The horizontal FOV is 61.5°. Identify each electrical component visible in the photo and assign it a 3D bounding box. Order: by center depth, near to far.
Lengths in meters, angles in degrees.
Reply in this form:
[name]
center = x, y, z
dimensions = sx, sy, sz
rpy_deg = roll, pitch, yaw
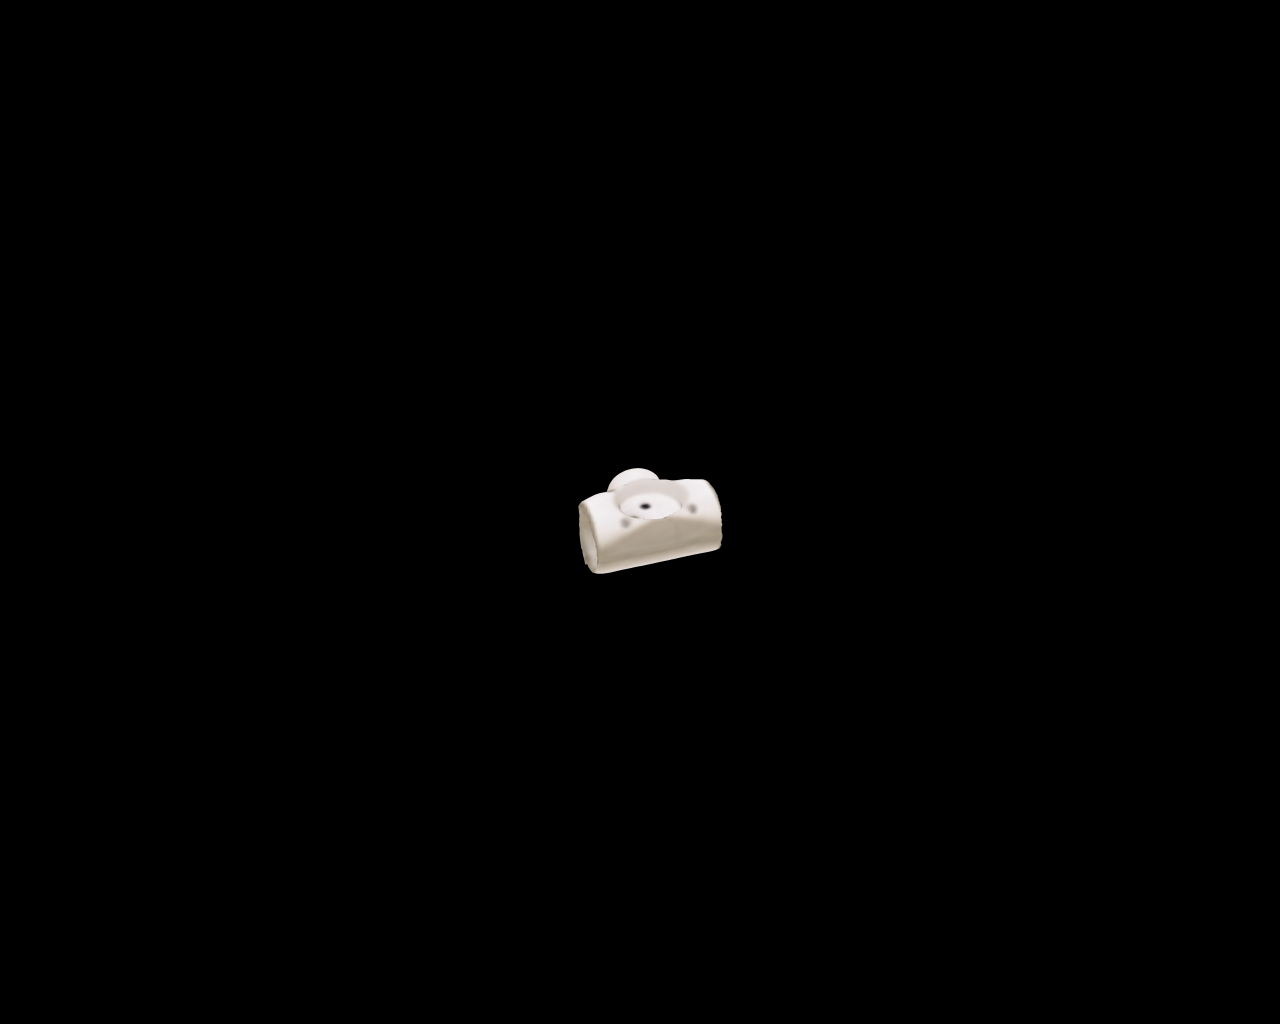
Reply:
[electrical component]
center = 0.001, -0.003, 0.650
dimensions = 0.077, 0.044, 0.079
rpy_deg = -11, 39, -13
